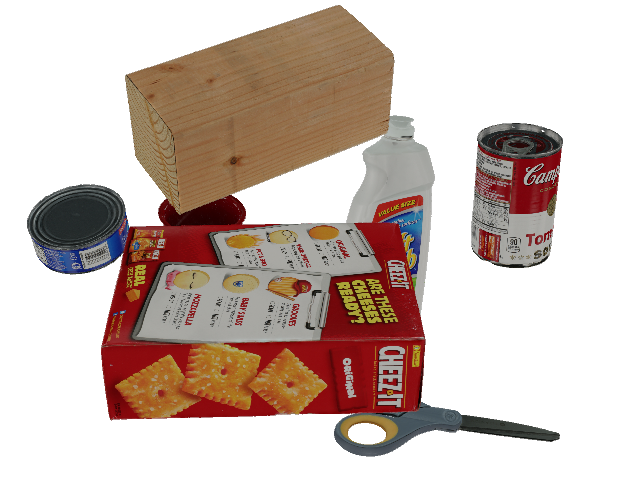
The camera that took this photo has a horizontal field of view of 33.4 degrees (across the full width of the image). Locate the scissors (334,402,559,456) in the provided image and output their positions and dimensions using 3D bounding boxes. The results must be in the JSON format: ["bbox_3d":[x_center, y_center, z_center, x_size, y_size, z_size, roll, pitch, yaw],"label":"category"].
[{"bbox_3d":[0.099,0.168,0.926,0.202,0.016,0.096,18,42,14],"label":"scissors"}]

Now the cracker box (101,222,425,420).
[{"bbox_3d":[-0.041,0.055,0.777,0.213,0.072,0.164,-1,30,-2],"label":"cracker box"}]

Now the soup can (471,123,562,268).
[{"bbox_3d":[0.160,-0.037,0.876,0.068,0.102,0.068,0,27,0],"label":"soup can"}]

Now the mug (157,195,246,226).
[{"bbox_3d":[-0.136,0.007,1.147,0.093,0.081,0.117,29,41,31],"label":"mug"}]

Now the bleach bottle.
[{"bbox_3d":[0.063,-0.004,1.112,0.102,0.251,0.068,1,18,-11],"label":"bleach bottle"}]

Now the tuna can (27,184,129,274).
[{"bbox_3d":[-0.212,-0.010,0.941,0.086,0.034,0.086,-3,42,2],"label":"tuna can"}]

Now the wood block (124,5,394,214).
[{"bbox_3d":[-0.049,-0.114,0.904,0.205,0.091,0.090,-23,50,-22],"label":"wood block"}]
